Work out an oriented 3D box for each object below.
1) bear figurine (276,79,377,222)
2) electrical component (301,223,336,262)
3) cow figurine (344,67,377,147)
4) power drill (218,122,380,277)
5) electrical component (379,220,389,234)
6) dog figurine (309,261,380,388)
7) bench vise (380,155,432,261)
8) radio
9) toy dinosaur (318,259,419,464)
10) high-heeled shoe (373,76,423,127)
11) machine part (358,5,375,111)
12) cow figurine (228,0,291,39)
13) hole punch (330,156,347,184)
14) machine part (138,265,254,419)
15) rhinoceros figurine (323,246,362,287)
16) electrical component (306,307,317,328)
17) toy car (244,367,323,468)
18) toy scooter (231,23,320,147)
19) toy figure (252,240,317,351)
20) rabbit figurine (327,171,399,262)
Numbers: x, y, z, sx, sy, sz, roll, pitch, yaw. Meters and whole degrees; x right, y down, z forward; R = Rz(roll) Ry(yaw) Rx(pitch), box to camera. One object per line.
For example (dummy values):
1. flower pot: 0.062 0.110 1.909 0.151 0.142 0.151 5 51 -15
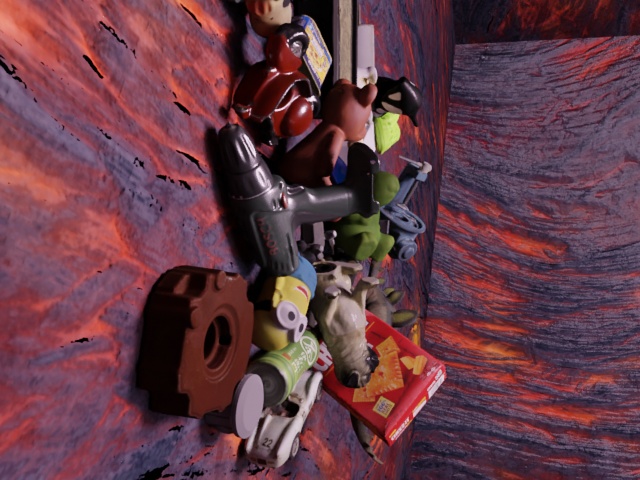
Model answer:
1. bear figurine: 0.023 -0.149 0.847 0.196 0.120 0.131 -52 130 -9
2. electrical component: -0.002 -0.003 0.988 0.102 0.045 0.078 -35 128 -67
3. cow figurine: 0.051 -0.253 1.044 0.068 0.098 0.167 -127 -140 -68
4. power drill: -0.021 -0.068 0.724 0.207 0.086 0.231 -23 126 -25
5. electrical component: 0.090 -0.030 1.143 0.047 0.119 0.074 27 66 -72
6. dog figurine: 0.026 0.144 0.929 0.172 0.121 0.190 -134 -140 -64
7. bench vise: 0.167 -0.078 1.201 0.240 0.129 0.224 -63 -149 25
8. radio: 0.015 -0.322 0.928 0.131 0.073 0.229 -35 126 -65
9. toy dinosaur: 0.100 0.210 1.098 0.104 0.199 0.471 67 30 -48
10. high-heeled shoe: 0.129 -0.323 1.129 0.086 0.249 0.145 -43 143 -1
11. machine part: 0.073 -0.349 1.098 0.079 0.079 0.243 -48 138 -62
12. cow figurine: -0.063 -0.357 0.678 0.127 0.086 0.194 -53 145 -69
13. hole punch: 0.018 -0.104 0.970 0.142 0.092 0.115 -25 113 -65
14. machine part: -0.132 0.114 0.610 0.179 0.056 0.179 5 90 -72
15. rhinoceros figurine: 0.037 0.080 1.095 0.190 0.073 0.112 -61 160 -55
16. electrical component: -0.021 0.128 0.995 0.094 0.021 0.063 51 46 -63
17. toy car: -0.052 0.267 0.845 0.202 0.074 0.056 -58 147 -55
18. toy scooter: -0.062 -0.187 0.724 0.135 0.075 0.183 -54 162 -21
19. toy figure: -0.053 0.084 0.800 0.082 0.089 0.180 34 39 -20
20. rabbit figurine: 0.093 -0.062 1.064 0.121 0.159 0.170 10 112 -47
